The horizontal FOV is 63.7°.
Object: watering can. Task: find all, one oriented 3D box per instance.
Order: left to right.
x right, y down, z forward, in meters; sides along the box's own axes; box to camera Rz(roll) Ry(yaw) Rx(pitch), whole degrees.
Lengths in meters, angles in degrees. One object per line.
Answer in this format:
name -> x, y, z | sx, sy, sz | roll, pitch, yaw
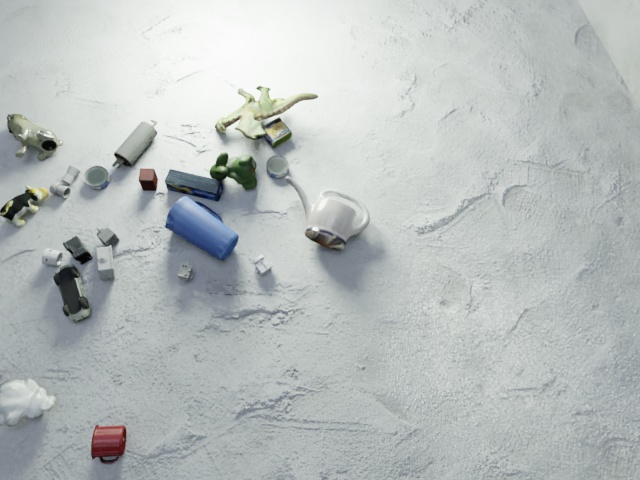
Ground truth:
watering can -> 0.006, -0.094, 1.869 | 0.348, 0.228, 0.102 | 20, -23, 3

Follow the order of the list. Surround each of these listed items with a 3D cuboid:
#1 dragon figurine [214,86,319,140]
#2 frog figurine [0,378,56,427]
dragon figurine -> -0.221, -0.474, 1.985 | 0.410, 0.248, 0.120 | 1, -31, 17
frog figurine -> -0.879, 0.482, 1.519 | 0.159, 0.119, 0.141 | 9, 46, 11
